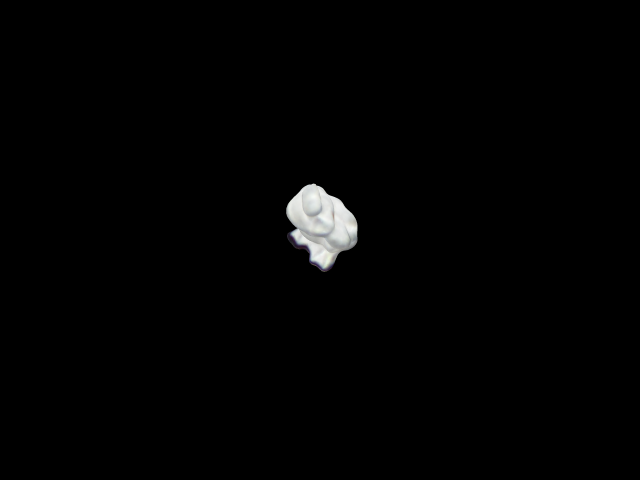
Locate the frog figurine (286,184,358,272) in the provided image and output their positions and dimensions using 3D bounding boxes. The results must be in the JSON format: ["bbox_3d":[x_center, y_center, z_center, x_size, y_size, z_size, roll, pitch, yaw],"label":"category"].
[{"bbox_3d":[0.003,-0.043,0.850,0.123,0.140,0.155,-13,-41,-12],"label":"frog figurine"}]
